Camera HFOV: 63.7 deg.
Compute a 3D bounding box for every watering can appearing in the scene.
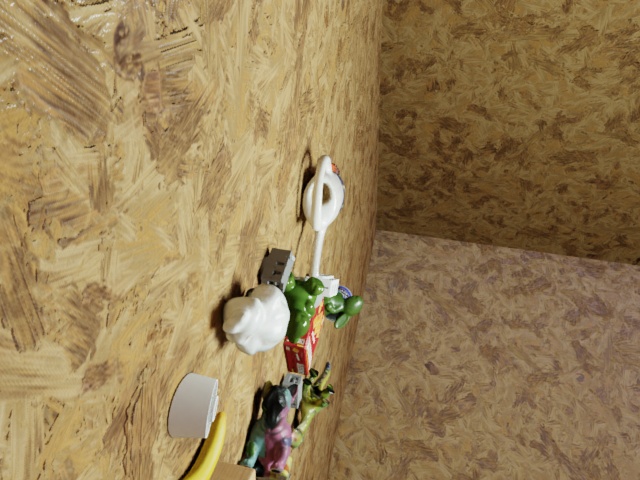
[{"bbox_3d":[0.005,-0.075,1.489,0.226,0.104,0.344,-46,141,-74],"label":"watering can"}]

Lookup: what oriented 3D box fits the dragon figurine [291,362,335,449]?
[{"bbox_3d":[-0.041,0.606,1.847,0.241,0.122,0.412,-66,170,10],"label":"dragon figurine"}]

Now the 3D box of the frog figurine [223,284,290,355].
[{"bbox_3d":[-0.118,0.146,0.972,0.139,0.123,0.157,-59,176,-13],"label":"frog figurine"}]
